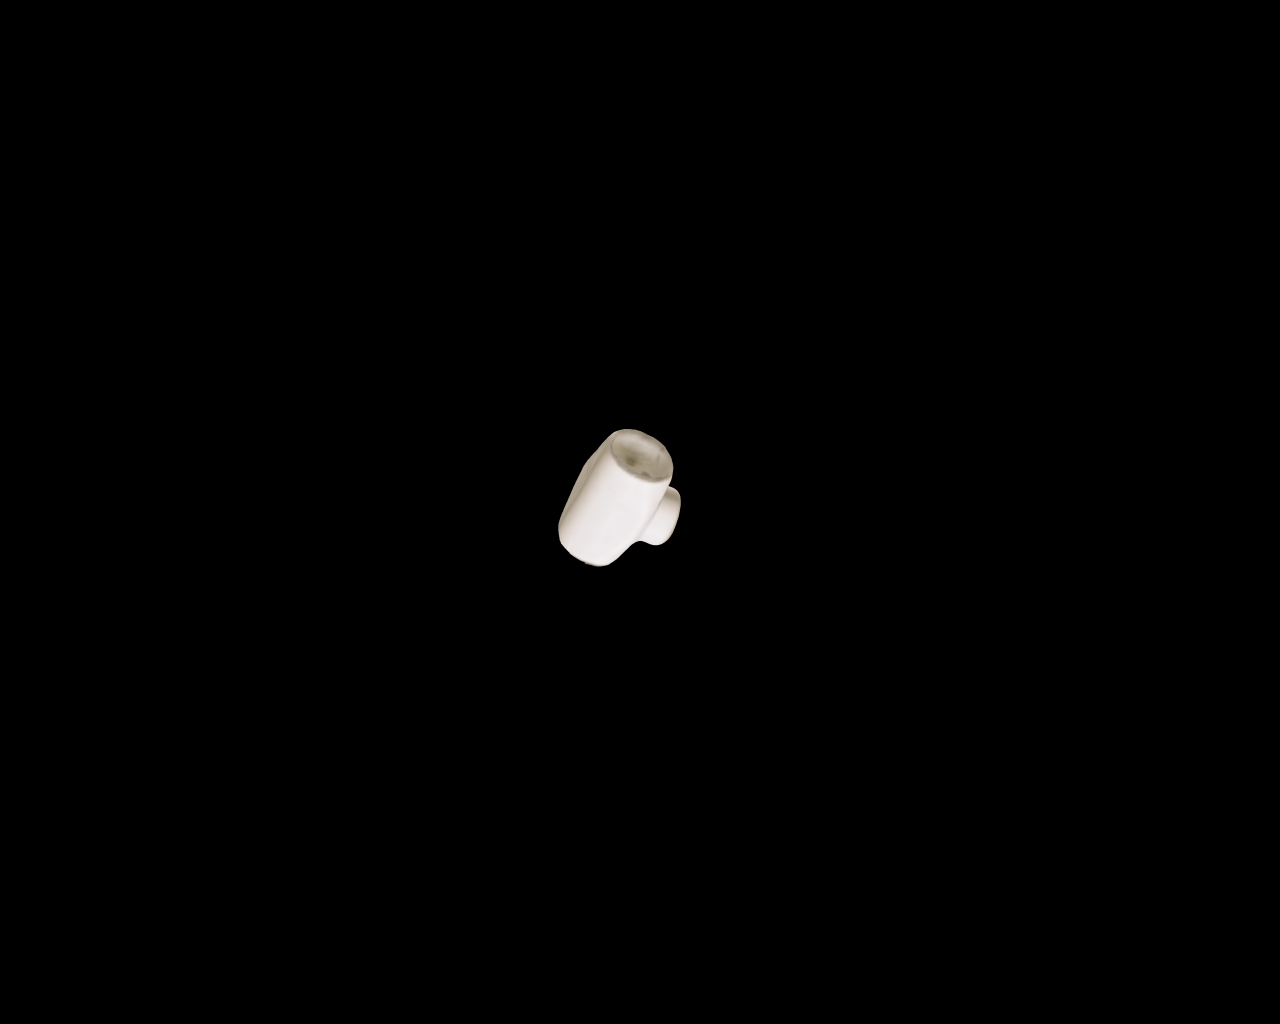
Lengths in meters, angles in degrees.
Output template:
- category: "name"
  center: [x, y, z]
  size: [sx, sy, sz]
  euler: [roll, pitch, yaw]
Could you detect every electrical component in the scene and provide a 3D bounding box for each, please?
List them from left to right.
- category: "electrical component"
  center: [0.001, -0.003, 0.650]
  size: [0.079, 0.044, 0.077]
  euler: [20, -50, -17]
